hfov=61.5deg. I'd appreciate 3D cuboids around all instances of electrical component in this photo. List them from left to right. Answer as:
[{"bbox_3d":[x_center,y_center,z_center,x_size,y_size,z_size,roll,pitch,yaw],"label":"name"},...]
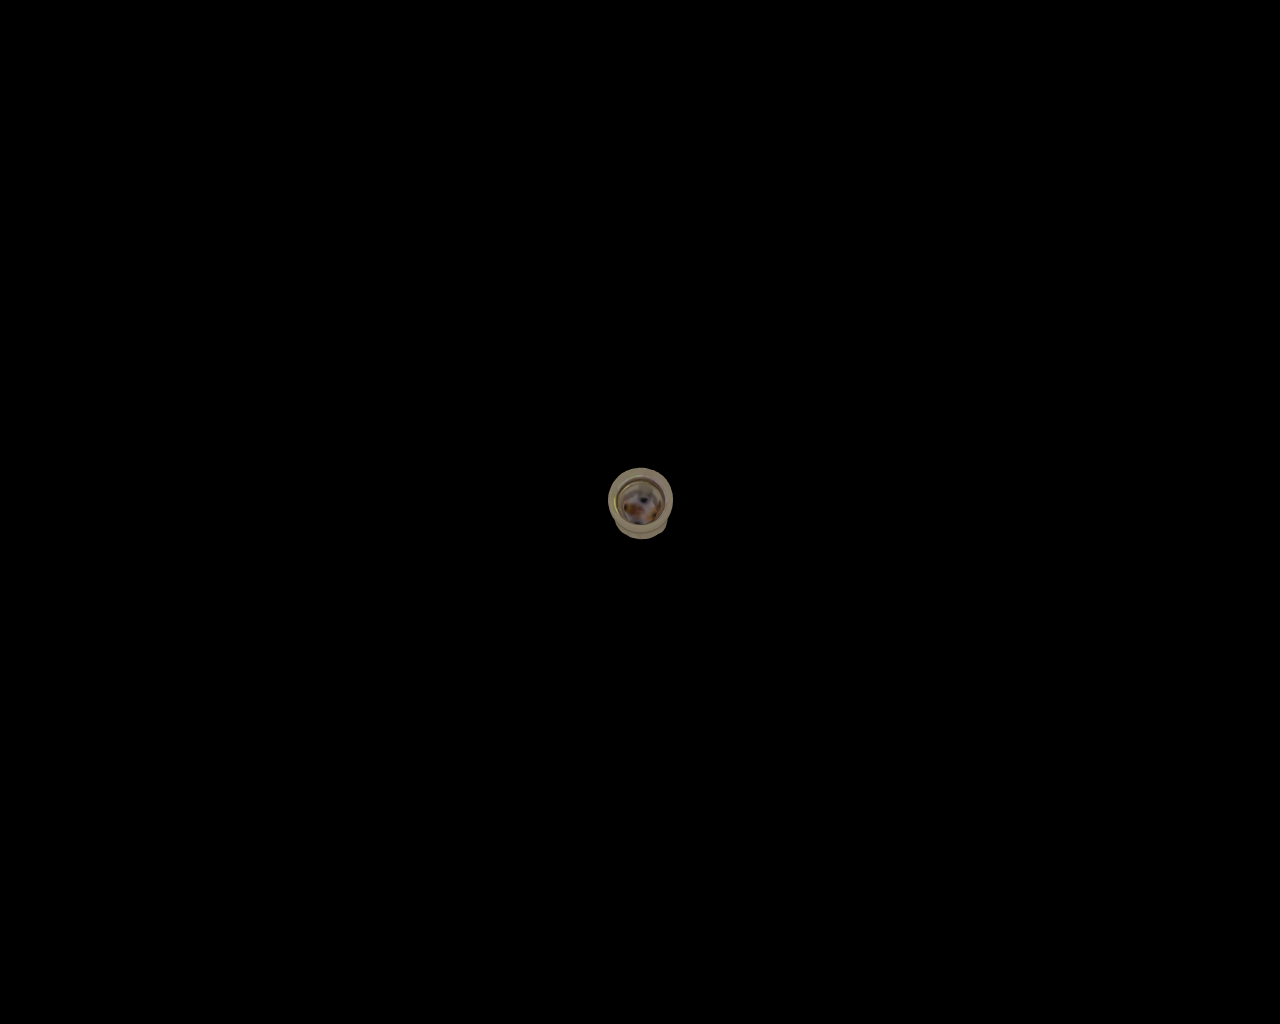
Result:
[{"bbox_3d":[0.001,-0.003,0.650,0.040,0.040,0.046,0,-16,0],"label":"electrical component"}]
